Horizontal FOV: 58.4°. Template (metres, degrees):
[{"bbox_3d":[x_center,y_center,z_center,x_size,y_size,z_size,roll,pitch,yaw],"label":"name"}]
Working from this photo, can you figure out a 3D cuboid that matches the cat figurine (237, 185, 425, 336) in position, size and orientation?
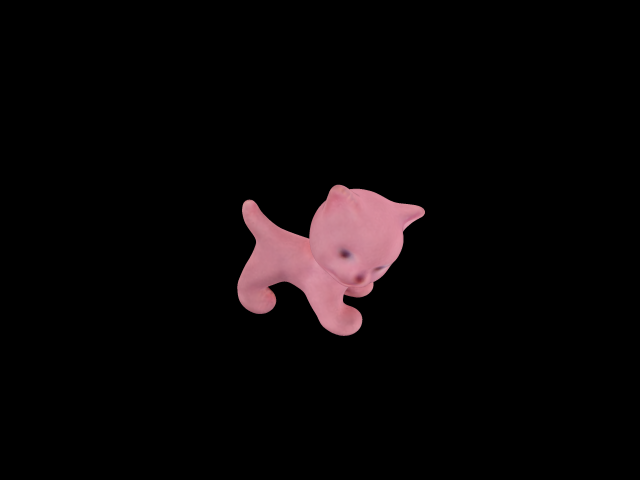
[{"bbox_3d":[0.004,0.001,0.400,0.127,0.118,0.067,11,43,13],"label":"cat figurine"}]
